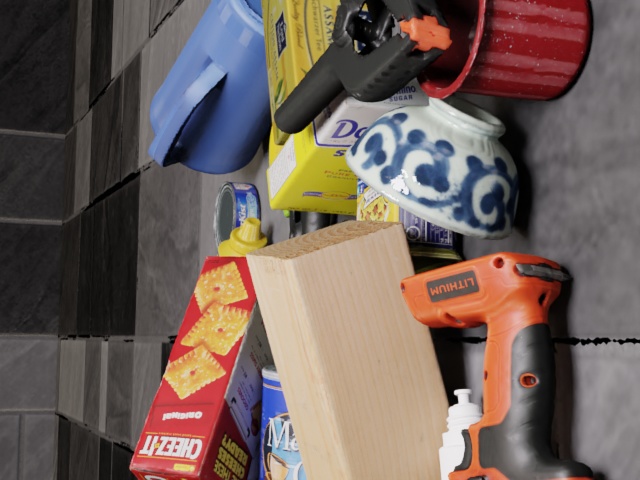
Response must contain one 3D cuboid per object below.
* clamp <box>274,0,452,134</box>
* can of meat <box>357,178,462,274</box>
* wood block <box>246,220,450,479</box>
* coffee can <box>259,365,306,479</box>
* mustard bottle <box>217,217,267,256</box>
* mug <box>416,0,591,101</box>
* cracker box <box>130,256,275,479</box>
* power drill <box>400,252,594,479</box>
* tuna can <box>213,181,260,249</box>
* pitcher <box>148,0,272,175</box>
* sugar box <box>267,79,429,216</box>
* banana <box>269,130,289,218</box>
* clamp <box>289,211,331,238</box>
[{"bbox_3d":[0.024,-0.134,0.725,0.210,0.036,0.165,43,120,62],"label":"clamp"},{"bbox_3d":[0.065,-0.020,0.814,0.102,0.057,0.084,157,116,-66],"label":"can of meat"},{"bbox_3d":[0.027,0.097,0.760,0.090,0.090,0.206,4,111,66],"label":"wood block"},{"bbox_3d":[0.000,0.178,0.889,0.103,0.102,0.140,180,93,-69],"label":"coffee can"},{"bbox_3d":[-0.095,0.058,1.210,0.096,0.058,0.192,-115,35,-51],"label":"mustard bottle"},{"bbox_3d":[0.116,-0.142,0.663,0.093,0.081,0.117,-126,44,-59],"label":"mug"},{"bbox_3d":[-0.077,0.146,0.934,0.164,0.072,0.213,67,-148,-47],"label":"cracker box"},{"bbox_3d":[0.096,0.111,0.665,0.185,0.057,0.187,-19,70,45],"label":"power drill"},{"bbox_3d":[-0.099,-0.026,1.262,0.086,0.033,0.086,-177,90,-69],"label":"tuna can"},{"bbox_3d":[-0.091,-0.178,1.125,0.243,0.144,0.149,130,140,-53],"label":"pitcher"},{"bbox_3d":[0.028,-0.077,0.864,0.176,0.093,0.048,132,136,-59],"label":"sugar box"},{"bbox_3d":[-0.018,-0.123,1.072,0.070,0.037,0.198,43,131,41],"label":"banana"},{"bbox_3d":[-0.007,0.001,1.016,0.120,0.039,0.171,160,111,-66],"label":"clamp"}]
